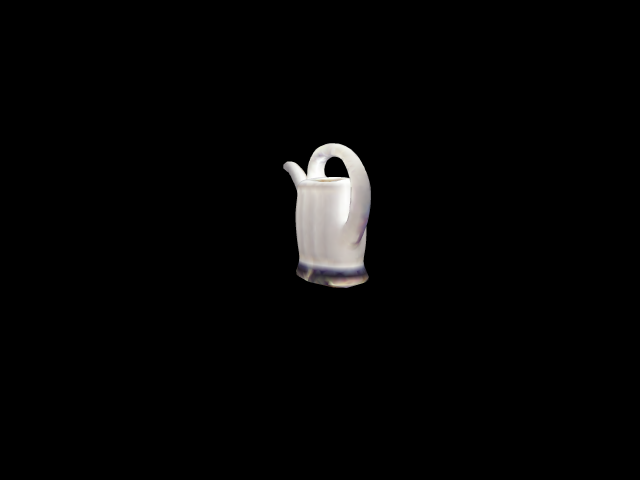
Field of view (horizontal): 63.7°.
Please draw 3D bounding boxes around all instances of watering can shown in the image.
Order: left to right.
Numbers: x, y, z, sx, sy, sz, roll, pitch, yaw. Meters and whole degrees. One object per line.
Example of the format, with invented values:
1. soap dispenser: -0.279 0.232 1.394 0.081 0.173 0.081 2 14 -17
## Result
1. watering can: 0.003 -0.043 0.850 0.104 0.223 0.348 -1 6 -19
